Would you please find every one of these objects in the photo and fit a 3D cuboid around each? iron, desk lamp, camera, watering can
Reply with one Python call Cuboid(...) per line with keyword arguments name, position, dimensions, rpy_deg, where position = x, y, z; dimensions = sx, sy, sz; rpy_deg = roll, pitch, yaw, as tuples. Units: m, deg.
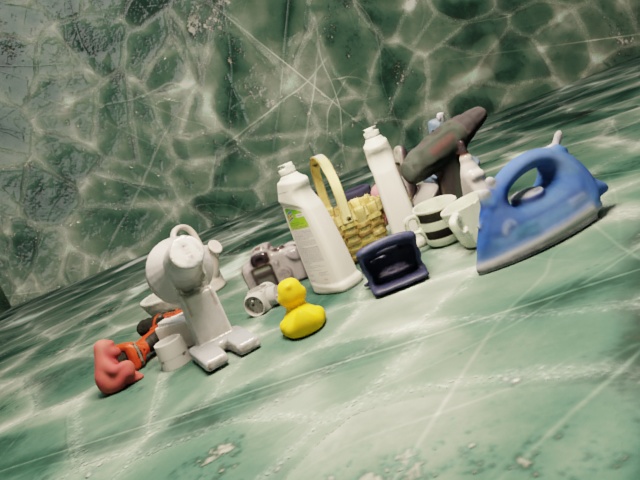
Cuboid(name="iron", position=(0.316, -0.064, 0.882), dimensions=(0.259, 0.141, 0.118), rpy_deg=(-27, 11, -24))
Cuboid(name="desk lamp", position=(-0.208, 0.092, 0.976), dimensions=(0.118, 0.214, 0.202), rpy_deg=(-27, 11, -23))
Cuboid(name="camera", position=(-0.098, 0.047, 1.295), dimensions=(0.143, 0.101, 0.137), rpy_deg=(-21, 10, 8))
Cuboid(name="watering can", position=(-0.323, 0.047, 1.501), dimensions=(0.172, 0.194, 0.101), rpy_deg=(-20, 11, 12))

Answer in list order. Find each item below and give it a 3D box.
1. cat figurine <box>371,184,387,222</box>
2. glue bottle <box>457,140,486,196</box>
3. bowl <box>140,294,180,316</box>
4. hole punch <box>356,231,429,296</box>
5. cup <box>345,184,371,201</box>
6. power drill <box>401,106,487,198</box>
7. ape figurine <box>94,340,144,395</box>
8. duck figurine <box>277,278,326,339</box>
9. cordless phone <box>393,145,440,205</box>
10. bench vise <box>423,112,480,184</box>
Cuboid(name="cat figurine", position=(0.166, -0.106, 1.475), dimensions=(0.067, 0.118, 0.128), rpy_deg=(-20, 11, 14))
Cuboid(name="glue bottle", position=(0.283, -0.100, 1.042), dimensions=(0.037, 0.173, 0.078), rpy_deg=(-24, 11, -10))
Cuboid(name="bowl", position=(-0.330, 0.146, 1.347), dimensions=(0.167, 0.075, 0.167), rpy_deg=(-21, 10, 4))
Cuboid(name="hole punch", position=(0.114, 0.031, 0.956), dimensions=(0.108, 0.091, 0.101), rpy_deg=(-22, 10, 2))
Cuboid(name="cup", position=(0.103, -0.100, 1.639), dimensions=(0.117, 0.095, 0.092), rpy_deg=(-15, 13, 34))
Cuboid(name="power drill", position=(0.275, -0.137, 1.150), dimensions=(0.230, 0.208, 0.075), rpy_deg=(-27, 12, -24))
Cuboid(name="ape figurine", position=(-0.365, 0.217, 1.006), dimensions=(0.076, 0.092, 0.077), rpy_deg=(-27, 11, -22))
Cuboid(name="duck figurine", position=(-0.039, 0.104, 0.919), dimensions=(0.077, 0.086, 0.104), rpy_deg=(-23, 10, -6))
Cuboid(name="cordless phone", position=(0.208, -0.120, 1.268), dimensions=(0.094, 0.185, 0.147), rpy_deg=(-24, 11, -11))
Cuboid(name="bench vise", position=(0.277, -0.180, 1.337), dimensions=(0.122, 0.220, 0.206), rpy_deg=(-29, 12, -33))
